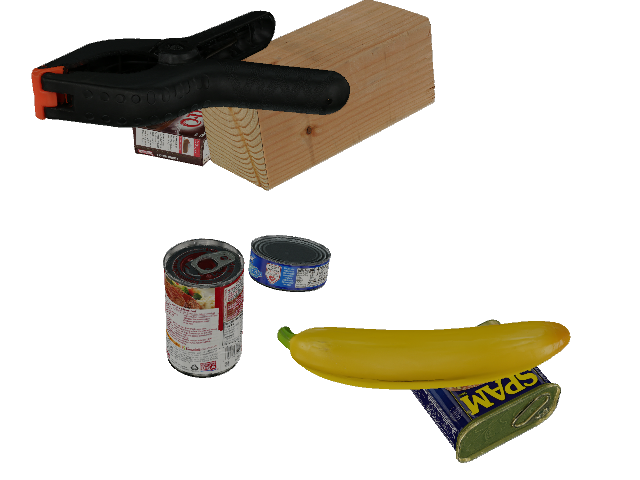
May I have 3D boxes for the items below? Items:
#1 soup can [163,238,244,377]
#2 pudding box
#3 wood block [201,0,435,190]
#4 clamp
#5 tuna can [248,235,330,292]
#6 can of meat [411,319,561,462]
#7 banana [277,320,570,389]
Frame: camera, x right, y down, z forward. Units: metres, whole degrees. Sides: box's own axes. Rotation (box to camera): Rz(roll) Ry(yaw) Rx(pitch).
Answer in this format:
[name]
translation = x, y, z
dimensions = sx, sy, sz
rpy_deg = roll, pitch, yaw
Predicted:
[soup can]
translation = -0.100, 0.059, 0.919
dimensions = 0.068, 0.102, 0.068
rpy_deg = 3, 34, -2
[pudding box]
translation = -0.155, -0.130, 1.246
dimensions = 0.090, 0.039, 0.113
rpy_deg = 11, 31, 14
[wood block]
translation = 0.000, -0.138, 0.977
dimensions = 0.205, 0.091, 0.090
rpy_deg = -30, 39, -30
[clamp]
translation = -0.080, -0.100, 0.616
dimensions = 0.171, 0.039, 0.120
rpy_deg = -4, 27, -17
[tuna can]
translation = -0.034, 0.024, 1.136
dimensions = 0.086, 0.034, 0.086
rpy_deg = 7, 19, -3
[can of meat]
translation = 0.135, 0.124, 0.899
dimensions = 0.102, 0.057, 0.084
rpy_deg = -23, 52, -18
[banana]
translation = 0.064, 0.070, 0.695
dimensions = 0.198, 0.037, 0.069
rpy_deg = 1, 27, 7
